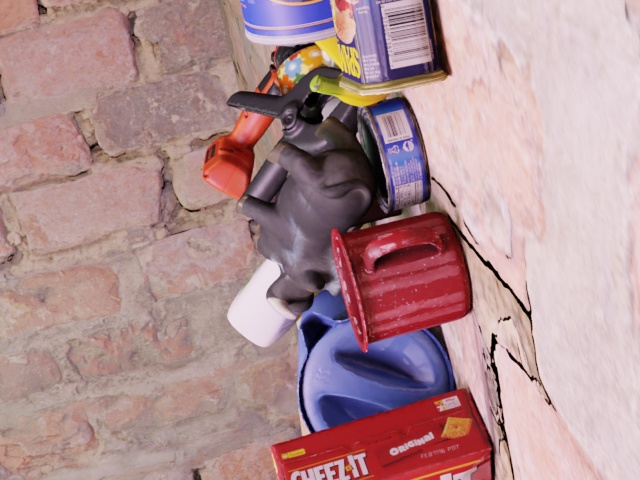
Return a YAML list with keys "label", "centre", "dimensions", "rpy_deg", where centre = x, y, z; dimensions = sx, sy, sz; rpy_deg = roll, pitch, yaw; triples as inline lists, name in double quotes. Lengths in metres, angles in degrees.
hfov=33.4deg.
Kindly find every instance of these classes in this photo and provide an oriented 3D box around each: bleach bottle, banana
- label: "bleach bottle"
  centre: [-0.007, 0.001, 1.073]
  dimensions: [0.068, 0.102, 0.251]
  rpy_deg: [38, 131, 4]
- label: "banana"
  centre: [0.023, -0.143, 0.822]
  dimensions: [0.037, 0.069, 0.198]
  rpy_deg: [-56, 17, 18]

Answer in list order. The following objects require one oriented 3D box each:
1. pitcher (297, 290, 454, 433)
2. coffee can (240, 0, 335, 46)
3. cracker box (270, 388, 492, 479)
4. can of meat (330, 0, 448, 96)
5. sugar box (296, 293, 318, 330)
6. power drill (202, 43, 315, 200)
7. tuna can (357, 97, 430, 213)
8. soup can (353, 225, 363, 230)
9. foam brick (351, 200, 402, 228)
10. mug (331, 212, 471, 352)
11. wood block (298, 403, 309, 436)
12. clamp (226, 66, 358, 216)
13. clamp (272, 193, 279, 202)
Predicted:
- label: "pitcher"
  centre: [0.046, 0.120, 1.006]
  dimensions: [0.243, 0.145, 0.149]
  rpy_deg: [-116, 25, -82]
- label: "coffee can"
  centre: [-0.020, -0.231, 0.806]
  dimensions: [0.103, 0.102, 0.140]
  rpy_deg: [-114, 11, -62]
- label: "cracker box"
  centre: [0.059, 0.234, 0.885]
  dimensions: [0.072, 0.164, 0.214]
  rpy_deg: [-112, 9, -45]
- label: "can of meat"
  centre: [0.039, -0.142, 0.682]
  dimensions: [0.102, 0.057, 0.084]
  rpy_deg: [-124, 23, -74]
- label: "sugar box"
  centre: [0.015, 0.070, 1.287]
  dimensions: [0.176, 0.093, 0.048]
  rpy_deg: [102, 154, -77]
- label: "power drill"
  centre: [-0.055, -0.136, 1.122]
  dimensions: [0.188, 0.057, 0.184]
  rpy_deg: [-55, 13, 18]
- label: "tuna can"
  centre: [0.056, -0.066, 0.820]
  dimensions: [0.086, 0.033, 0.086]
  rpy_deg: [166, 90, -85]
- label: "soup can"
  centre: [0.010, -0.063, 1.123]
  dimensions: [0.068, 0.068, 0.102]
  rpy_deg: [-114, 11, -61]
- label: "foam brick"
  centre: [0.026, -0.045, 0.945]
  dimensions: [0.053, 0.078, 0.051]
  rpy_deg: [-113, 8, -60]
- label: "mug"
  centre: [0.059, 0.021, 0.764]
  dimensions: [0.117, 0.081, 0.093]
  rpy_deg: [85, 169, -62]
- label: "wood block"
  centre: [0.053, 0.226, 1.075]
  dimensions: [0.206, 0.090, 0.090]
  rpy_deg: [-140, 40, -68]
- label: "clamp"
  centre: [-0.019, -0.090, 0.919]
  dimensions: [0.172, 0.039, 0.120]
  rpy_deg: [-14, 77, 43]
- label: "clamp"
  centre: [-0.018, -0.066, 1.197]
  dimensions: [0.209, 0.036, 0.164]
  rpy_deg: [-65, -34, -50]
